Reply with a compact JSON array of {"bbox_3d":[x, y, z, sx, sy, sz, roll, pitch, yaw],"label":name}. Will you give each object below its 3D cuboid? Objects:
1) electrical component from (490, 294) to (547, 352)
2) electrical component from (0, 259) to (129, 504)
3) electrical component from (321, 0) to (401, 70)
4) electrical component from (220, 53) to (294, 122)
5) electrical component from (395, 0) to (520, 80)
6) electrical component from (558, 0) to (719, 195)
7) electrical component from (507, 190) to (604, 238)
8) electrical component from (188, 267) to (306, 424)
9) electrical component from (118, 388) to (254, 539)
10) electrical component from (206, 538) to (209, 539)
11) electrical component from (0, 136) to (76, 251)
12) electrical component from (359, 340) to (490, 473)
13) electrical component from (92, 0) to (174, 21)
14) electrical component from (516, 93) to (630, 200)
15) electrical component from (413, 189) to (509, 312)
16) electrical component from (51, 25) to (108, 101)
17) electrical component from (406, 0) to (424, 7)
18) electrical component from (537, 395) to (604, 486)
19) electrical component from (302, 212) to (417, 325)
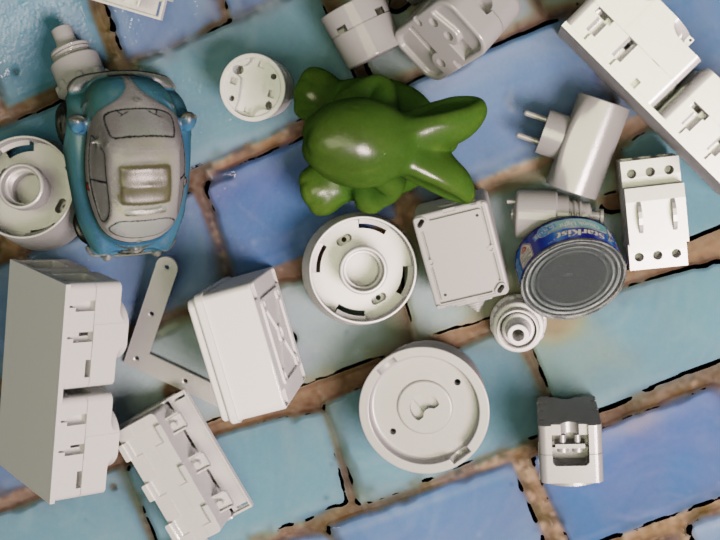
[{"bbox_3d":[0.131,0.047,0.890,0.048,0.062,0.048,1,99,8],"label":"electrical component"},{"bbox_3d":[-0.258,0.091,0.931,0.105,0.060,0.186,17,104,46],"label":"electrical component"},{"bbox_3d":[0.003,-0.195,0.878,0.055,0.055,0.047,-25,98,11],"label":"electrical component"},{"bbox_3d":[-0.084,-0.152,0.901,0.055,0.047,0.055,1,99,9],"label":"electrical component"},{"bbox_3d":[0.078,-0.196,0.841,0.053,0.095,0.059,45,69,-12],"label":"electrical component"},{"bbox_3d":[0.240,-0.140,0.823,0.186,0.105,0.060,45,102,0],"label":"electrical component"},{"bbox_3d":[0.160,-0.045,0.883,0.078,0.040,0.040,2,99,8],"label":"electrical component"},{"bbox_3d":[-0.092,0.060,0.903,0.056,0.108,0.108,-15,96,8],"label":"electrical component"},{"bbox_3d":[-0.161,0.179,0.955,0.079,0.063,0.121,-29,93,12],"label":"electrical component"},{"bbox_3d":[-0.155,0.270,0.981,0.046,0.040,0.040,-33,93,7],"label":"electrical component"},{"bbox_3d":[-0.289,-0.068,0.949,0.099,0.064,0.099,0,86,2],"label":"electrical component"},{"bbox_3d":[0.057,0.111,0.912,0.108,0.060,0.108,1,99,9],"label":"electrical component"},{"bbox_3d":[-0.217,-0.264,0.896,0.121,0.063,0.078,17,101,6],"label":"electrical component"},{"bbox_3d":[0.167,-0.106,0.871,0.079,0.044,0.077,20,101,5],"label":"electrical component"},{"bbox_3d":[0.086,-0.013,0.893,0.062,0.061,0.096,-14,104,10],"label":"electrical component"},{"bbox_3d":[-0.245,-0.179,0.924,0.048,0.048,0.062,-24,88,11],"label":"electrical component"},{"bbox_3d":[0.036,-0.257,0.857,0.047,0.066,0.076,-35,92,12],"label":"electrical component"},{"bbox_3d":[0.172,0.142,0.885,0.050,0.089,0.055,-3,98,9],"label":"electrical component"},{"bbox_3d":[0.000,0.000,0.915,0.099,0.064,0.099,0,92,-3],"label":"electrical component"}]
